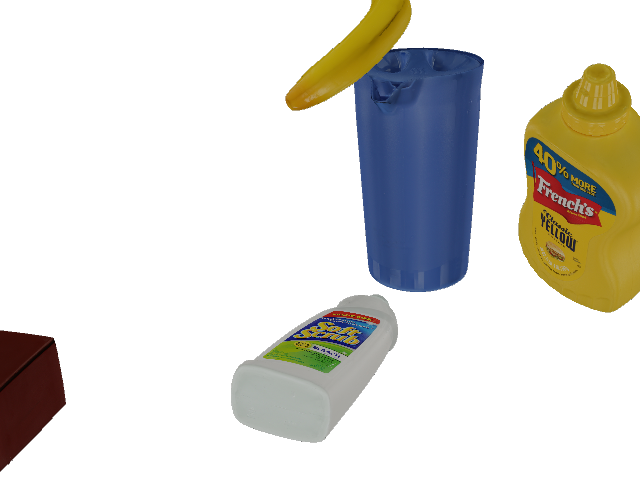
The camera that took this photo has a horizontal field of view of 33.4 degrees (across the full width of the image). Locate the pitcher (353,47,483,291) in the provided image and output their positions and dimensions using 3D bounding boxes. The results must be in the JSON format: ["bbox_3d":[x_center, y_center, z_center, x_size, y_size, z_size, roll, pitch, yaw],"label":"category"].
[{"bbox_3d":[0.107,-0.078,1.123,0.149,0.243,0.145,-8,24,-14],"label":"pitcher"}]

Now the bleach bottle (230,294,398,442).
[{"bbox_3d":[0.009,0.110,1.063,0.103,0.068,0.250,13,23,18],"label":"bleach bottle"}]

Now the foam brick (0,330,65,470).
[{"bbox_3d":[-0.206,0.099,0.673,0.053,0.051,0.078,6,29,22],"label":"foam brick"}]

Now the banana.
[{"bbox_3d":[0.036,-0.176,0.942,0.070,0.037,0.197,-16,30,40],"label":"banana"}]

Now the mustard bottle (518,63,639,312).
[{"bbox_3d":[0.175,-0.039,0.700,0.058,0.191,0.096,-32,54,-17],"label":"mustard bottle"}]
